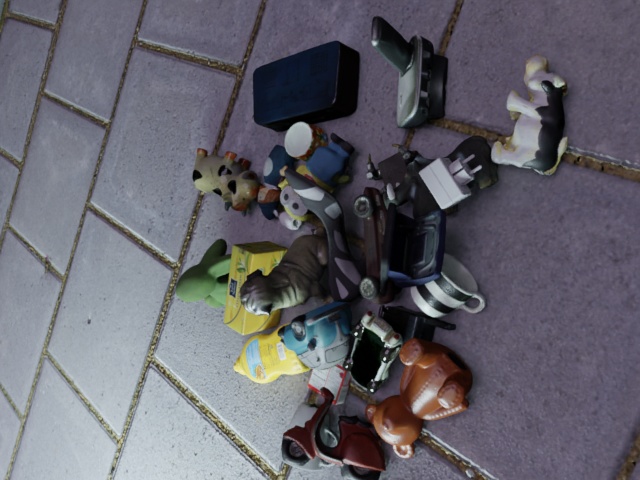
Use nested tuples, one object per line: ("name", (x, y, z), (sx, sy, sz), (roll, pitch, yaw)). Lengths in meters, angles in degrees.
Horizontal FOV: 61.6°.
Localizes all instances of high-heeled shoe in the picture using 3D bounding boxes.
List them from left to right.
("high-heeled shoe", (-0.002, -0.003, 0.958), (0.248, 0.086, 0.145), (40, 90, -6))

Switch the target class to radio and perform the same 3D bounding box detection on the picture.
("radio", (-0.033, -0.301, 1.079), (0.230, 0.073, 0.131), (-4, 83, 39))

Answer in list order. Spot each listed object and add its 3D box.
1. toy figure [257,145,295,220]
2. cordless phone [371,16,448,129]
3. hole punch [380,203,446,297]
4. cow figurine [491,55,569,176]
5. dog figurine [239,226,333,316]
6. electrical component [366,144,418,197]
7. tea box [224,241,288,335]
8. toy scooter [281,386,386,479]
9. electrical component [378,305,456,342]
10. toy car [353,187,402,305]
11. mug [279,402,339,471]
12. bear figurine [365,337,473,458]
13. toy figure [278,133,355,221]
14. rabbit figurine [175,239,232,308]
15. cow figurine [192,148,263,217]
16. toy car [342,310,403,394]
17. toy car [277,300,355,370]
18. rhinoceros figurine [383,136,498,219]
("toy figure", (-0.096, -0.118, 1.115), (0.058, 0.064, 0.154), (18, 96, -2))
("cordless phone", (0.133, -0.270, 0.873), (0.089, 0.184, 0.146), (3, 86, 34))
("hole punch", (0.139, 0.012, 0.826), (0.092, 0.115, 0.142), (5, 73, 4))
("cow figurine", (0.323, -0.183, 0.786), (0.098, 0.068, 0.167), (21, 101, 32))
("dog figurine", (-0.057, 0.052, 0.979), (0.121, 0.190, 0.172), (-9, 77, 37))
("electrical component", (0.127, -0.123, 0.947), (0.102, 0.045, 0.078), (-18, 73, 36))
("tea box", (-0.127, 0.093, 1.071), (0.068, 0.098, 0.169), (22, 110, 39))
("toy scooter", (0.032, 0.332, 0.924), (0.184, 0.075, 0.135), (16, 69, 2))
("electrical component", (0.159, 0.142, 0.874), (0.119, 0.074, 0.047), (16, 93, 36))
("toy car", (0.103, 0.009, 0.916), (0.053, 0.089, 0.202), (-7, 83, 41))
("mug", (-0.013, 0.357, 0.980), (0.110, 0.080, 0.107), (8, 81, 34))
("bear figurine", (0.142, 0.252, 0.840), (0.196, 0.132, 0.120), (-48, 62, 16))
("toy figure", (0.000, -0.114, 1.026), (0.180, 0.089, 0.082), (-51, 46, 11))
("rabbit figurine", (-0.209, 0.087, 1.106), (0.121, 0.170, 0.159), (37, 108, 34))
("cow figurine", (-0.206, -0.127, 1.186), (0.195, 0.085, 0.127), (15, 88, 36))
("toy car", (0.086, 0.185, 0.876), (0.074, 0.056, 0.201), (39, 146, 23))
("toy car", (-0.002, 0.175, 0.937), (0.161, 0.109, 0.103), (-42, 68, 52))
("rhinoceros figurine", (0.189, -0.093, 0.860), (0.190, 0.073, 0.112), (-30, 86, 29))
